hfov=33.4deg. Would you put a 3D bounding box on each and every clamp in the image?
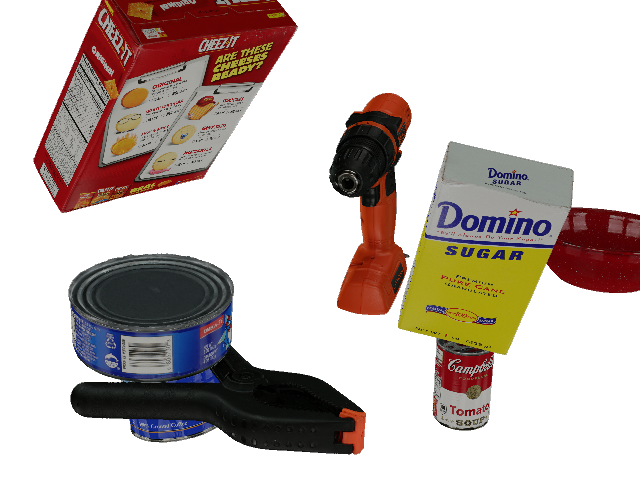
[{"bbox_3d":[-0.056,0.114,0.802,0.210,0.036,0.164,9,18,23],"label":"clamp"}]

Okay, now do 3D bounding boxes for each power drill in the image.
[{"bbox_3d":[0.047,-0.028,1.000,0.057,0.188,0.184,9,29,14],"label":"power drill"}]

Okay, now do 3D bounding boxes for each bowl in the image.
[{"bbox_3d":[0.288,0.013,1.085,0.162,0.055,0.162,3,17,-1],"label":"bowl"}]

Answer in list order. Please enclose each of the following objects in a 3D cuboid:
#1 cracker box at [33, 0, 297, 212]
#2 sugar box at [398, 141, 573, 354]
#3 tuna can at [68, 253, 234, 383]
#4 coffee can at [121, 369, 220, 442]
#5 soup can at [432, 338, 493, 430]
[{"bbox_3d":[-0.140,-0.127,0.928,0.163,0.072,0.214,-18,-25,-41],"label":"cracker box"},{"bbox_3d":[0.120,0.011,0.801,0.093,0.048,0.176,13,-39,3],"label":"sugar box"},{"bbox_3d":[-0.089,0.040,0.564,0.086,0.034,0.086,2,24,-1],"label":"tuna can"},{"bbox_3d":[-0.147,0.109,1.036,0.103,0.140,0.103,-8,16,2],"label":"coffee can"},{"bbox_3d":[0.166,0.161,1.246,0.068,0.102,0.068,1,21,0],"label":"soup can"}]
